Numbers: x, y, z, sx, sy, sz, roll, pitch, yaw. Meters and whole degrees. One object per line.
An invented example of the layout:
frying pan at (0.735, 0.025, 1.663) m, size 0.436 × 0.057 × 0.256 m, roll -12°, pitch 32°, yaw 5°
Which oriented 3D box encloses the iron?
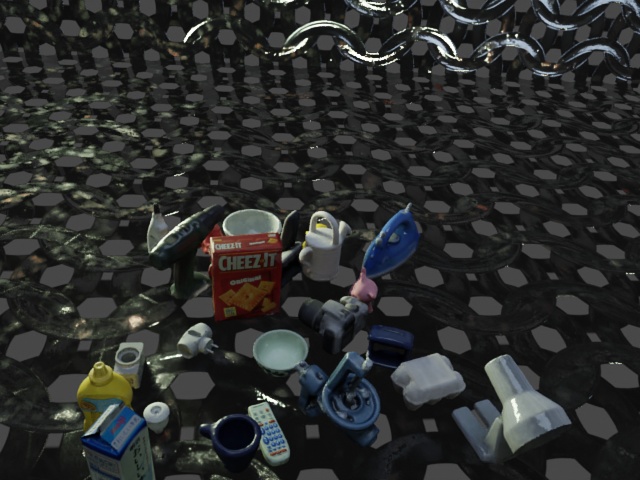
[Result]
iron at (0.198, -0.001, 1.630) m, size 0.118 × 0.141 × 0.259 m, roll 23°, pitch 39°, yaw 23°

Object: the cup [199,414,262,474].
cup at (-0.168, 0.386, 1.068) m, size 0.117 × 0.095 × 0.092 m, roll 11°, pitch 35°, yaw 7°

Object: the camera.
camera at (0.027, 0.181, 1.383) m, size 0.136 × 0.101 × 0.143 m, roll 26°, pitch 40°, yaw 26°

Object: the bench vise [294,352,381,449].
bench vise at (0.029, 0.291, 1.124) m, size 0.207 × 0.220 × 0.122 m, roll 17°, pitch 37°, yaw 16°

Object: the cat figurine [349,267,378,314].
cat figurine at (0.112, 0.124, 1.461) m, size 0.067 × 0.118 × 0.127 m, roll 5°, pitch 35°, yaw -1°

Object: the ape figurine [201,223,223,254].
ape figurine at (-0.299, -0.006, 1.606) m, size 0.076 × 0.092 × 0.078 m, roll 20°, pitch 38°, yaw 19°

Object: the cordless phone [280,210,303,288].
cordless phone at (-0.104, 0.018, 1.520) m, size 0.094 × 0.185 × 0.148 m, roll 19°, pitch 37°, yaw 19°

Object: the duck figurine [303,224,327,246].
duck figurine at (0.003, -0.007, 1.658) m, size 0.105 × 0.086 × 0.077 m, roll -6°, pitch 37°, yaw -16°

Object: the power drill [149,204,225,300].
power drill at (-0.325, 0.037, 1.440) m, size 0.075 × 0.208 × 0.230 m, roll 25°, pitch 39°, yaw 25°

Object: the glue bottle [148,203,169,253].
glue bottle at (-0.433, -0.024, 1.540) m, size 0.078 × 0.173 × 0.037 m, roll 29°, pitch 41°, yaw 29°

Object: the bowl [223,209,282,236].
bowl at (-0.195, -0.015, 1.650) m, size 0.167 × 0.075 × 0.167 m, roll 4°, pitch 35°, yaw -3°

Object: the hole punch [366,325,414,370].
hole punch at (0.162, 0.236, 1.334) m, size 0.108 × 0.091 × 0.101 m, roll 12°, pitch 36°, yaw 8°

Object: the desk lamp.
desk lamp at (0.364, 0.341, 1.109) m, size 0.118 × 0.214 × 0.202 m, roll -10°, pitch 38°, yaw -22°

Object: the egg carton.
egg carton at (0.236, 0.311, 1.258) m, size 0.151 × 0.069 × 0.107 m, roll -11°, pitch 38°, yaw -22°

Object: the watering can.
watering can at (0.013, 0.005, 1.549) m, size 0.100 × 0.194 × 0.173 m, roll 17°, pitch 37°, yaw 16°
